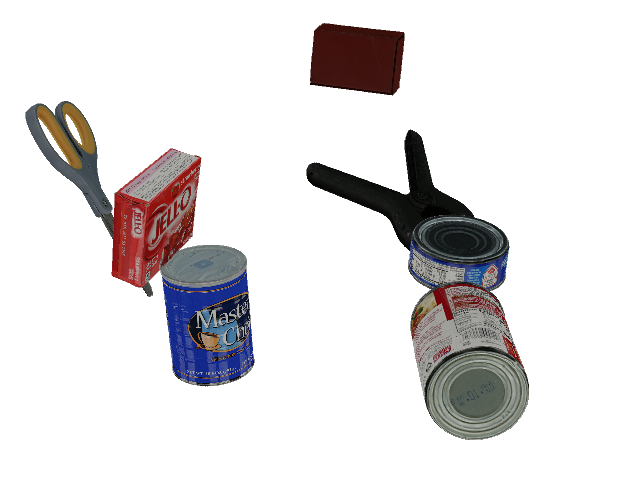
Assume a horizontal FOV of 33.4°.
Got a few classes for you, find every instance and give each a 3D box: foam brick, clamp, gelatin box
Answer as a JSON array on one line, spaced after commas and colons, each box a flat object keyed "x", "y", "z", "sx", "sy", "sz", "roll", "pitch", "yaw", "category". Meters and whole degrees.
[{"x": 0.033, "y": -0.164, "z": 0.965, "sx": 0.078, "sy": 0.051, "sz": 0.053, "roll": 9, "pitch": 19, "yaw": 9, "category": "foam brick"}, {"x": 0.094, "y": -0.036, "z": 1.153, "sx": 0.164, "sy": 0.036, "sz": 0.210, "roll": -16, "pitch": 53, "yaw": -30, "category": "clamp"}, {"x": -0.123, "y": -0.018, "z": 0.803, "sx": 0.030, "sy": 0.073, "sz": 0.089, "roll": 18, "pitch": 32, "yaw": 12, "category": "gelatin box"}]

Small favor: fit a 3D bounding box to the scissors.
[{"x": -0.204, "y": -0.048, "z": 0.993, "sx": 0.016, "sy": 0.201, "sz": 0.096, "roll": -24, "pitch": 27, "yaw": 18, "category": "scissors"}]

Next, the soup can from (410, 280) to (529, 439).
[{"x": 0.098, "y": 0.078, "z": 0.714, "sx": 0.068, "sy": 0.068, "sz": 0.102, "roll": 0, "pitch": 22, "yaw": 0, "category": "soup can"}]

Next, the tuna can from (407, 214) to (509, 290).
[{"x": 0.120, "y": 0.011, "z": 0.926, "sx": 0.086, "sy": 0.034, "sz": 0.086, "roll": 2, "pitch": 30, "yaw": -1, "category": "tuna can"}]

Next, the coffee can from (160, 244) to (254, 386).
[{"x": -0.135, "y": 0.089, "z": 1.290, "sx": 0.103, "sy": 0.140, "sz": 0.103, "roll": -2, "pitch": 25, "yaw": 1, "category": "coffee can"}]
